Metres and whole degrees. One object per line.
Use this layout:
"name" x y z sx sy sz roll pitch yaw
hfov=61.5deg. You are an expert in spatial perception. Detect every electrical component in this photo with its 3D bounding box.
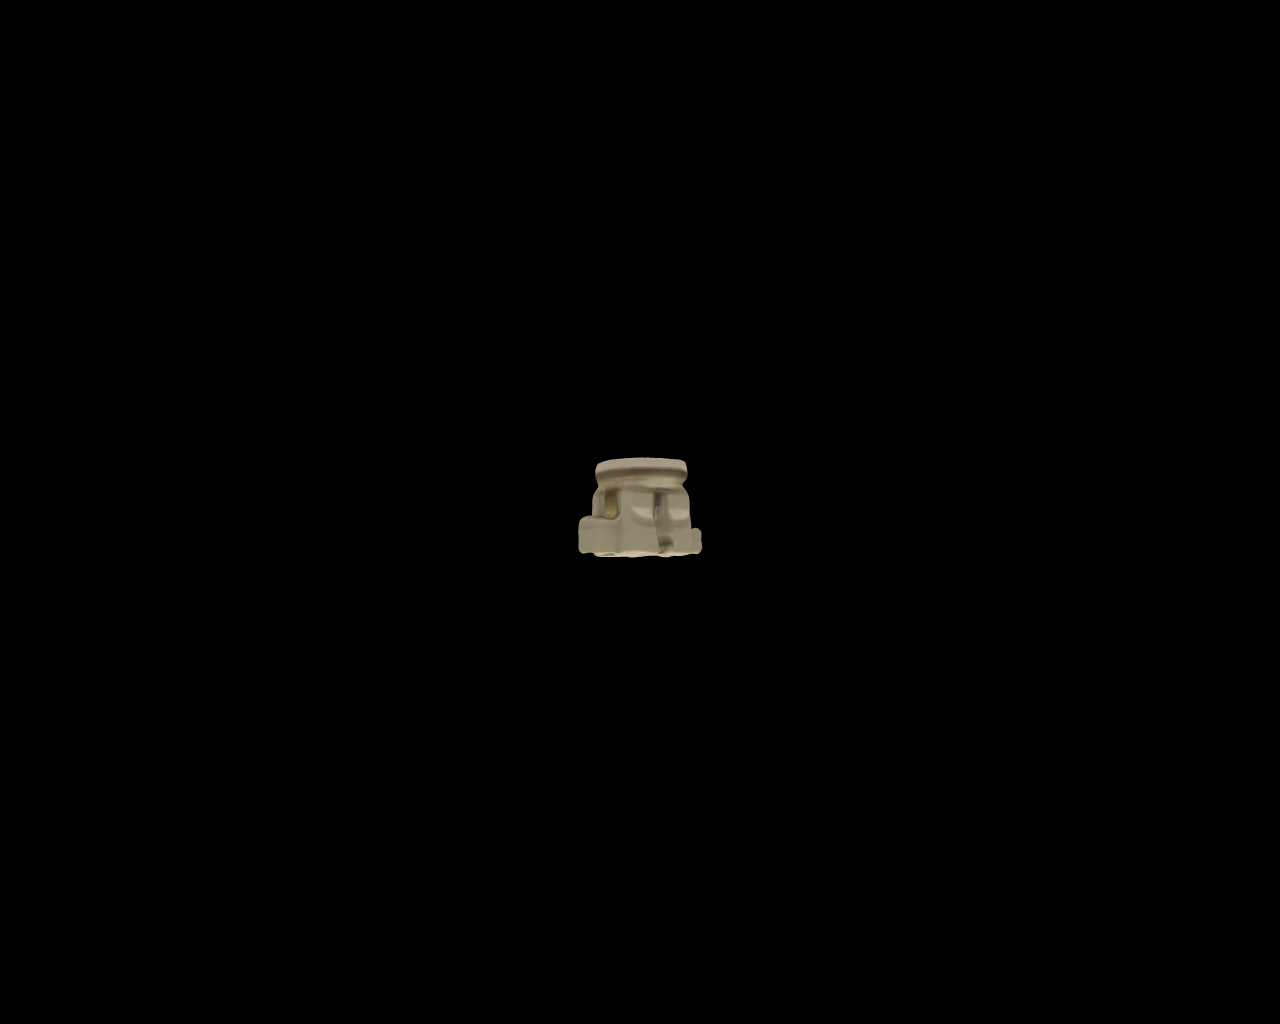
"electrical component" 0.001 -0.003 0.650 0.078 0.057 0.058 3 -6 -33
